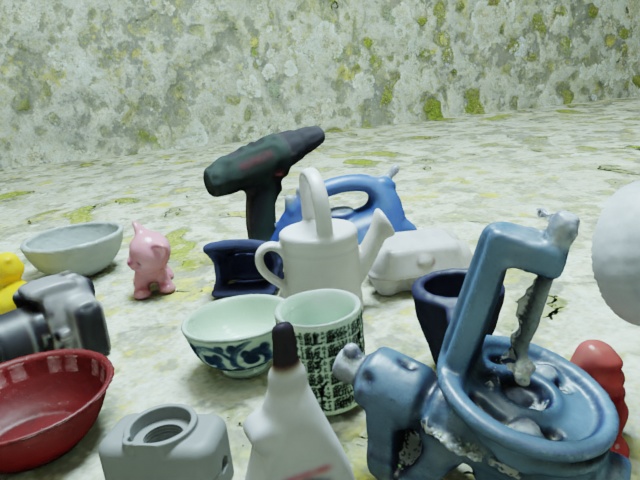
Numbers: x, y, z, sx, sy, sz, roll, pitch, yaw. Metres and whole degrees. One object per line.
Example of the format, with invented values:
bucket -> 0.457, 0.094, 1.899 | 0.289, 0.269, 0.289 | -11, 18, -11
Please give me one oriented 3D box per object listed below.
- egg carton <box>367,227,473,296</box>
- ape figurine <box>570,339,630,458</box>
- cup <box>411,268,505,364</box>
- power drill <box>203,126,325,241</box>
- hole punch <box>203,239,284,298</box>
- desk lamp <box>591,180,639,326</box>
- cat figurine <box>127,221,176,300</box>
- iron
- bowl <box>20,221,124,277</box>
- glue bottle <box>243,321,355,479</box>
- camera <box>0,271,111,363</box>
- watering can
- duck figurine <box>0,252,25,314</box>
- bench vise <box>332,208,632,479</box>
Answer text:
egg carton -> 0.137, 0.030, 0.810 | 0.150, 0.069, 0.107 | -6, 18, -3
ape figurine -> 0.216, 0.123, 0.453 | 0.078, 0.092, 0.075 | -16, 20, -30
cup -> 0.139, 0.091, 0.574 | 0.091, 0.095, 0.118 | -1, 18, 13
power drill -> -0.083, -0.081, 0.995 | 0.230, 0.208, 0.075 | -16, 20, -29
hole punch -> -0.110, 0.030, 0.849 | 0.108, 0.091, 0.101 | -2, 18, 11
desk lamp -> 0.302, 0.066, 0.406 | 0.118, 0.214, 0.202 | -12, 19, -19
cat figurine -> -0.261, 0.023, 0.874 | 0.067, 0.118, 0.127 | -12, 19, -18
iron -> 0.025, -0.042, 0.951 | 0.258, 0.141, 0.118 | -9, 18, -10
bowl -> -0.419, 0.024, 0.991 | 0.167, 0.075, 0.167 | -5, 18, 2
glue bottle -> -0.016, 0.131, 0.364 | 0.078, 0.173, 0.037 | -14, 20, -25
camera -> -0.346, 0.097, 0.693 | 0.137, 0.101, 0.142 | -21, 23, -40
watering can -> 0.006, 0.002, 0.730 | 0.173, 0.194, 0.100 | -16, 21, -30
duck figurine -> -0.467, 0.062, 0.867 | 0.104, 0.086, 0.078 | 11, 24, 43
bench vise -> 0.101, 0.087, 0.391 | 0.207, 0.220, 0.121 | -2, 18, 12
